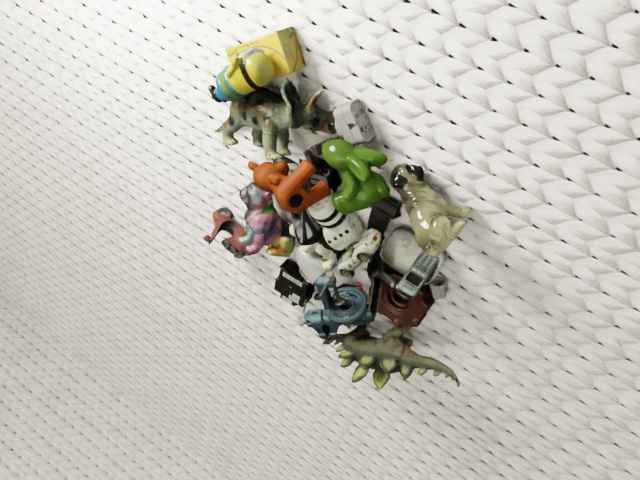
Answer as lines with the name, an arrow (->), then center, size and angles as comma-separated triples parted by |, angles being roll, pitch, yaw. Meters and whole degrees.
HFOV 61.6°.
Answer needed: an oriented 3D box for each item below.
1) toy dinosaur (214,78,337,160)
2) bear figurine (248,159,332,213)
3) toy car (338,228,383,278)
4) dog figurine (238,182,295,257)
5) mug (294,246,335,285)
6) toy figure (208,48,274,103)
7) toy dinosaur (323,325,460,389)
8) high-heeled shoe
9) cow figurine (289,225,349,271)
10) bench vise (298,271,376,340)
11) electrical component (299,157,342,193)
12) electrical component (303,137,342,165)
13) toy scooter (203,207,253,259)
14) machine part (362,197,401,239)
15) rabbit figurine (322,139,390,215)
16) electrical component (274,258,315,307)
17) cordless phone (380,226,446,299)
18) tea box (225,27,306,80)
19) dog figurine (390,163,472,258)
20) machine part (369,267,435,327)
toy dinosaur -> -0.144, -0.311, 1.319 | 0.405, 0.131, 0.192 | 22, 113, 35
bear figurine -> -0.082, -0.148, 1.303 | 0.120, 0.132, 0.196 | 50, 180, -41
toy car -> 0.098, 0.036, 1.358 | 0.056, 0.073, 0.201 | 35, 150, -4
dog figurine -> -0.140, -0.071, 1.492 | 0.109, 0.191, 0.219 | -129, 51, -60
mug -> -0.026, 0.067, 1.528 | 0.107, 0.081, 0.109 | 53, 143, 10
toy figure -> -0.177, -0.366, 1.224 | 0.180, 0.082, 0.089 | -26, 115, 42
toy dinosaur -> 0.179, 0.308, 1.452 | 0.472, 0.198, 0.105 | -2, 122, 41
high-heeled shoe -> -0.076, -0.102, 1.389 | 0.248, 0.145, 0.086 | 50, 136, -6
cow figurine -> -0.005, -0.004, 1.460 | 0.167, 0.068, 0.098 | 39, 130, 4
bench vise -> 0.031, 0.171, 1.458 | 0.224, 0.129, 0.240 | 1, 137, 20
electrical component -> -0.008, -0.170, 1.345 | 0.119, 0.048, 0.074 | 19, 147, 23
electrical component -> 0.013, -0.212, 1.278 | 0.045, 0.102, 0.078 | 67, 168, -12
toy scooter -> -0.274, -0.007, 1.618 | 0.184, 0.135, 0.075 | 43, 135, 2
machine part -> 0.151, -0.051, 1.329 | 0.084, 0.039, 0.138 | 28, 132, 11
rabbit figurine -> 0.072, -0.152, 1.214 | 0.159, 0.121, 0.170 | 3, 137, 55
electrical component -> -0.077, 0.137, 1.627 | 0.115, 0.058, 0.134 | 33, 135, 17
cordless phone -> 0.198, 0.061, 1.264 | 0.147, 0.184, 0.088 | 33, 131, 14
tea box -> -0.128, -0.423, 1.251 | 0.170, 0.068, 0.098 | -4, 116, 38
dog figurine -> 0.214, -0.067, 1.177 | 0.190, 0.172, 0.121 | 38, 126, -1
machine part -> 0.212, 0.148, 1.412 | 0.180, 0.056, 0.179 | 20, 129, 26
